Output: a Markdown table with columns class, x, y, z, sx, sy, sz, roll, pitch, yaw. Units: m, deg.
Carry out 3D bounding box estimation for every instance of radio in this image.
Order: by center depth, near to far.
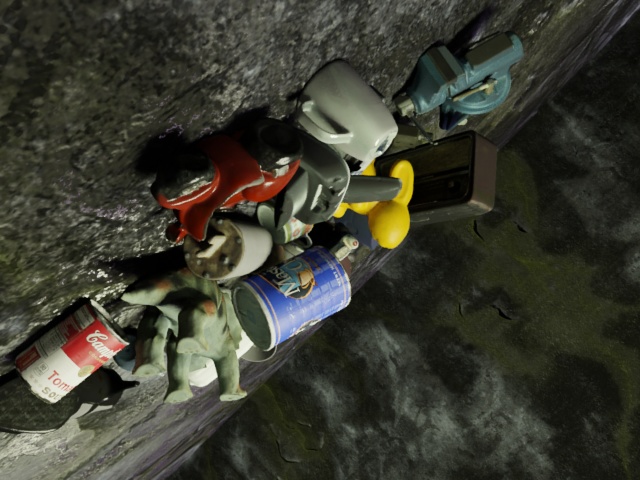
| class | x | y | z | sx | sy | sz | roll | pitch | yaw |
| --- | --- | --- | --- | --- | --- | --- | --- | --- | --- |
| radio | 0.198 | -0.100 | 0.964 | 0.073 | 0.131 | 0.230 | 15 | 164 | -38 |

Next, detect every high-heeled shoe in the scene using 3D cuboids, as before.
| class | x | y | z | sx | sy | sz | roll | pitch | yaw |
| --- | --- | --- | --- | --- | --- | --- | --- | --- | --- |
| high-heeled shoe | -0.357 | 0.203 | 0.703 | 0.145 | 0.086 | 0.248 | -15 | 164 | 32 |

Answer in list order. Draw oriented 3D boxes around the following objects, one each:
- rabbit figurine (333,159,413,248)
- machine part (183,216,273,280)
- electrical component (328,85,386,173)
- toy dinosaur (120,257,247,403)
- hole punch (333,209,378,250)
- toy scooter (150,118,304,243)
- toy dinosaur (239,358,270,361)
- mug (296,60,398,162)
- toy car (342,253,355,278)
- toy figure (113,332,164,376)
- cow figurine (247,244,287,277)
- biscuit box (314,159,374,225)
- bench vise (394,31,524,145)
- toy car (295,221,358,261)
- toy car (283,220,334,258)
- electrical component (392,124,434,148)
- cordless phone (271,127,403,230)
| class | x | y | z | sx | sy | sz | roll | pitch | yaw |
| --- | --- | --- | --- | --- | --- | --- | --- | --- | --- |
| rabbit figurine | 0.093 | -0.068 | 0.926 | 0.162 | 0.173 | 0.121 | -39 | 164 | -3 |
| machine part | -0.114 | 0.011 | 0.703 | 0.079 | 0.079 | 0.243 | -44 | 175 | 4 |
| electrical component | 0.051 | -0.155 | 0.725 | 0.048 | 0.075 | 0.119 | -26 | 156 | -53 |
| toy dinosaur | -0.177 | 0.098 | 0.722 | 0.131 | 0.192 | 0.404 | -8 | 145 | -7 |
| hole punch | 0.084 | -0.045 | 1.097 | 0.092 | 0.142 | 0.115 | -33 | 150 | -48 |
| toy scooter | -0.103 | -0.054 | 0.562 | 0.184 | 0.075 | 0.135 | -28 | 162 | -44 |
| toy dinosaur | -0.079 | 0.139 | 1.251 | 0.471 | 0.105 | 0.198 | -53 | 165 | -8 |
| mug | 0.031 | -0.141 | 0.620 | 0.109 | 0.107 | 0.080 | -34 | 163 | -47 |
| toy car | 0.032 | 0.042 | 1.182 | 0.202 | 0.053 | 0.089 | 58 | 41 | -60 |
| toy figure | -0.275 | 0.180 | 0.830 | 0.058 | 0.064 | 0.154 | -49 | 169 | -18 |
| cow figurine | -0.079 | 0.076 | 0.939 | 0.085 | 0.127 | 0.194 | -16 | 164 | -4 |
| biscuit box | 0.023 | -0.108 | 0.821 | 0.202 | 0.063 | 0.059 | -49 | 168 | 25 |
| bench vise | 0.229 | -0.243 | 0.908 | 0.223 | 0.129 | 0.240 | -40 | 164 | -3 |
| toy car | -0.002 | -0.003 | 0.903 | 0.073 | 0.056 | 0.202 | -39 | -153 | -9 |
| toy car | -0.021 | 0.019 | 1.034 | 0.161 | 0.109 | 0.102 | -51 | 152 | -8 |
| electrical component | 0.150 | -0.180 | 0.940 | 0.063 | 0.094 | 0.021 | 58 | 41 | -78 |
| cordless phone | 0.030 | -0.077 | 0.691 | 0.184 | 0.089 | 0.146 | -3 | 156 | -13 |
